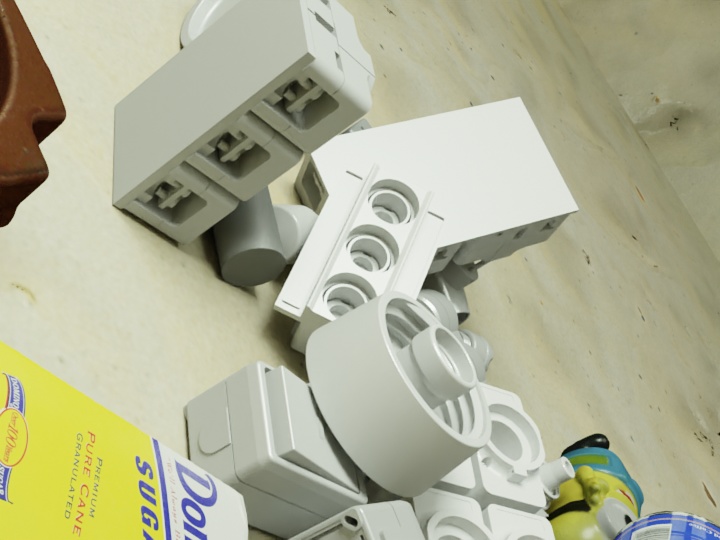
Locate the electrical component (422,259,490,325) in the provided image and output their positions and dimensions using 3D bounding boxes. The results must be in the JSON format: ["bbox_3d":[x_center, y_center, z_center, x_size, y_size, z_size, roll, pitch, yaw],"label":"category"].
[{"bbox_3d":[0.069,0.002,0.869,0.043,0.079,0.077,13,50,-59],"label":"electrical component"}]

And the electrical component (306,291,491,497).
[{"bbox_3d":[0.028,0.062,0.589,0.108,0.060,0.108,44,23,-25],"label":"electrical component"}]

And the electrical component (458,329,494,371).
[{"bbox_3d":[0.080,0.064,0.873,0.061,0.035,0.035,28,37,-45],"label":"electrical component"}]

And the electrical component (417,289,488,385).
[{"bbox_3d":[0.070,0.078,0.812,0.138,0.052,0.074,62,23,9],"label":"electrical component"}]

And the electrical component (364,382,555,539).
[{"bbox_3d":[0.062,0.149,0.659,0.105,0.060,0.186,20,40,-25],"label":"electrical component"}]

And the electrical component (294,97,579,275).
[{"bbox_3d":[0.056,-0.056,0.822,0.186,0.060,0.105,-15,69,-23],"label":"electrical component"}]

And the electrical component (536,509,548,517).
[{"bbox_3d":[0.097,0.178,0.758,0.064,0.042,0.081,46,26,-17],"label":"electrical component"}]

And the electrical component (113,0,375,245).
[{"bbox_3d":[-0.069,-0.093,0.626,0.062,0.150,0.089,35,32,-39],"label":"electrical component"}]

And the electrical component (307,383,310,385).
[{"bbox_3d":[-0.012,0.079,0.647,0.045,0.055,0.045,44,26,-29],"label":"electrical component"}]

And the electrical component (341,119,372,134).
[{"bbox_3d":[0.022,-0.088,0.894,0.083,0.076,0.047,55,24,-7],"label":"electrical component"}]

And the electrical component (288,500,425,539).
[{"bbox_3d":[-0.001,0.154,0.524,0.061,0.096,0.061,13,49,-58],"label":"electrical component"}]

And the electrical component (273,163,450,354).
[{"bbox_3d":[0.000,0.000,0.699,0.079,0.063,0.121,26,56,-3],"label":"electrical component"}]

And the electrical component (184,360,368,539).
[{"bbox_3d":[-0.037,0.097,0.568,0.096,0.061,0.061,35,32,-42],"label":"electrical component"}]

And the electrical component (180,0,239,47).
[{"bbox_3d":[-0.071,-0.179,0.791,0.060,0.108,0.108,48,25,-37],"label":"electrical component"}]

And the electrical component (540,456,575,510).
[{"bbox_3d":[0.132,0.163,0.818,0.048,0.062,0.048,44,27,-29],"label":"electrical component"}]

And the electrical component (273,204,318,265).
[{"bbox_3d":[-0.043,-0.024,0.732,0.040,0.040,0.078,63,24,11],"label":"electrical component"}]
